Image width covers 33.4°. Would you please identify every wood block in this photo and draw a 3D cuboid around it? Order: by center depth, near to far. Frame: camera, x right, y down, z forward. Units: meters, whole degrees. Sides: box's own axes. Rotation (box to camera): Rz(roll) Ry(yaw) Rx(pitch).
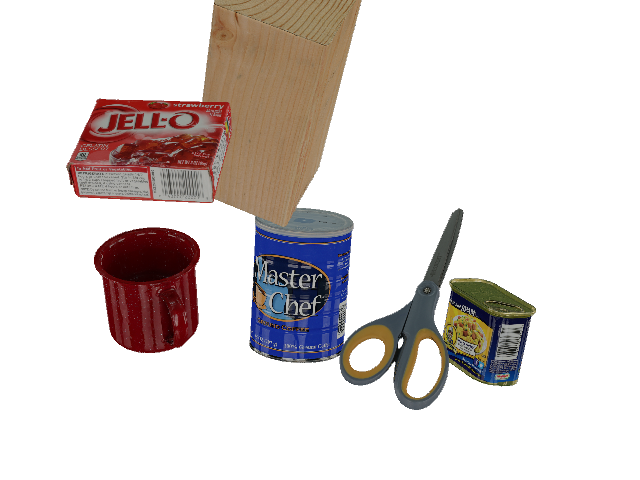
[{"bbox_3d":[-0.038,-0.120,0.858,0.091,0.090,0.206,22,-39,6],"label":"wood block"}]

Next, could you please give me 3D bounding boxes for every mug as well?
[{"bbox_3d":[-0.145,0.052,0.948,0.093,0.081,0.117,-19,36,-27],"label":"mug"}]

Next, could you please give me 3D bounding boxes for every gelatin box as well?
[{"bbox_3d":[-0.105,-0.058,0.666,0.089,0.030,0.073,3,40,5],"label":"gelatin box"}]

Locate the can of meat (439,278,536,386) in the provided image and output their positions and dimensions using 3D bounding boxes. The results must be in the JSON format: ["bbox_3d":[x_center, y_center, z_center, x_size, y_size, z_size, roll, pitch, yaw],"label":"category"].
[{"bbox_3d":[0.173,0.096,1.124,0.057,0.084,0.102,0,18,-28],"label":"can of meat"}]

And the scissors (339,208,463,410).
[{"bbox_3d":[0.069,0.050,0.883,0.096,0.201,0.016,0,-40,9],"label":"scissors"}]

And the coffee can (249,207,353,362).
[{"bbox_3d":[-0.021,0.045,1.123,0.103,0.140,0.103,3,15,-1],"label":"coffee can"}]
